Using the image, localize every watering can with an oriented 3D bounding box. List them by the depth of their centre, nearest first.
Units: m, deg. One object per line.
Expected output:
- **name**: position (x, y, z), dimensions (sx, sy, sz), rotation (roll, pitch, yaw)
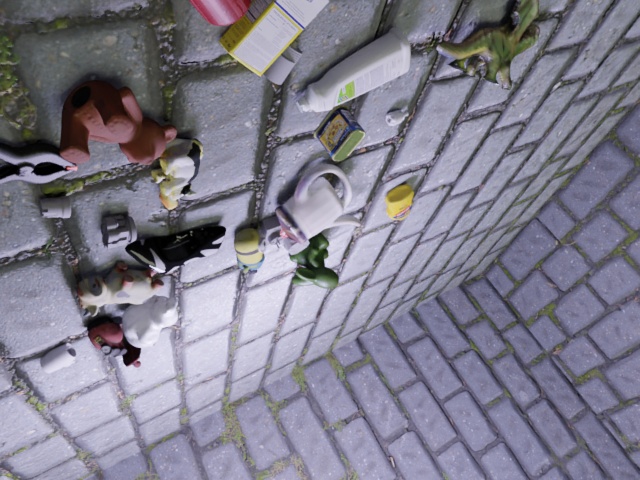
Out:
- **watering can**: position (0.004, -0.071, 1.420), dimensions (0.225, 0.106, 0.341), rotation (-38, 146, -4)

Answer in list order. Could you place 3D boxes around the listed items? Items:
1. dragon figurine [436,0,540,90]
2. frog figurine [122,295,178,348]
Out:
- **dragon figurine**: position (0.428, -0.498, 1.226), dimensions (0.411, 0.124, 0.239), rotation (-1, 123, -54)
- **frog figurine**: position (-0.445, 0.207, 1.352), dimensions (0.122, 0.140, 0.157), rotation (24, 145, -30)
